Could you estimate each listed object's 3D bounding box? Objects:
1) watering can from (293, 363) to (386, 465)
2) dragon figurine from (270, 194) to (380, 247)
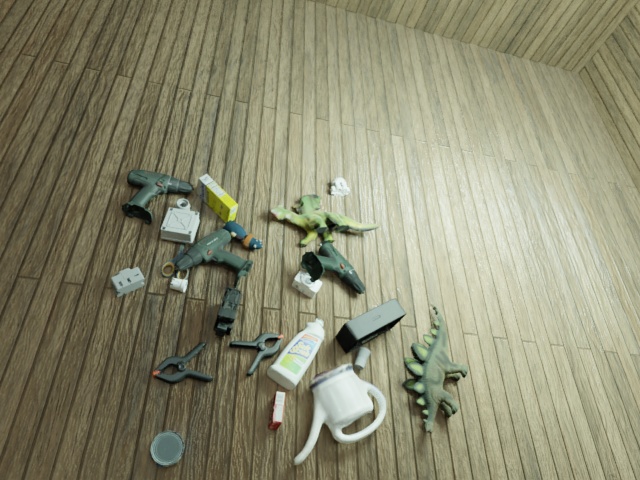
[{"bbox_3d":[0.037,0.503,1.535,0.350,0.228,0.101,-15,-30,-29],"label":"watering can"},{"bbox_3d":[0.006,-0.100,1.985,0.412,0.248,0.119,-6,-40,-26],"label":"dragon figurine"}]
